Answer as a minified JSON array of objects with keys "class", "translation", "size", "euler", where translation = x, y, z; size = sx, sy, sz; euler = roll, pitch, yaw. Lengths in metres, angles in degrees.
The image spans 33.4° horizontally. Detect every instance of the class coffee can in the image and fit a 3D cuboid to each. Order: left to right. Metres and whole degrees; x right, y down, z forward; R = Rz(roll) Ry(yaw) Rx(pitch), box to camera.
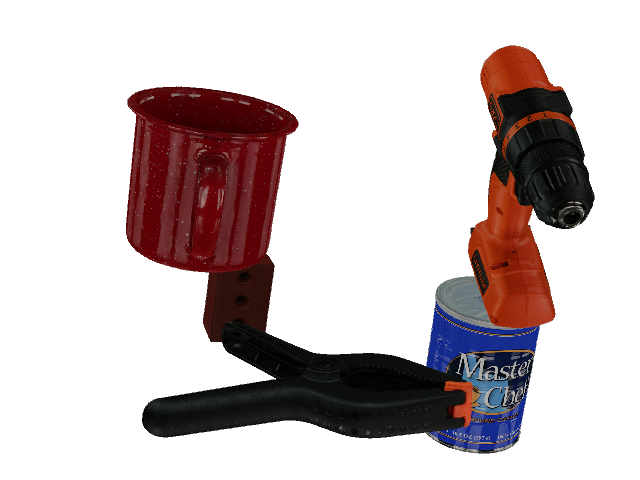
[{"class":"coffee can","translation":[0.154,0.119,1.034],"size":[0.103,0.140,0.103],"euler":[5,22,-2]}]

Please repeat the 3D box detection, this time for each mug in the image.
[{"class":"mug","translation":[-0.062,-0.029,0.581],"size":[0.093,0.081,0.117],"euler":[5,21,-12]}]

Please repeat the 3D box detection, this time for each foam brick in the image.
[{"class":"foam brick","translation":[-0.076,0.049,0.983],"size":[0.053,0.078,0.051],"euler":[4,14,-15]}]

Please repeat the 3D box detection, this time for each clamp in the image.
[{"class":"clamp","translation":[-0.001,0.098,0.741],"size":[0.210,0.036,0.164],"euler":[2,18,7]}]

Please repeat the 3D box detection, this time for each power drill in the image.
[{"class":"power drill","translation":[0.153,-0.024,0.791],"size":[0.057,0.188,0.184],"euler":[-2,42,-3]}]
